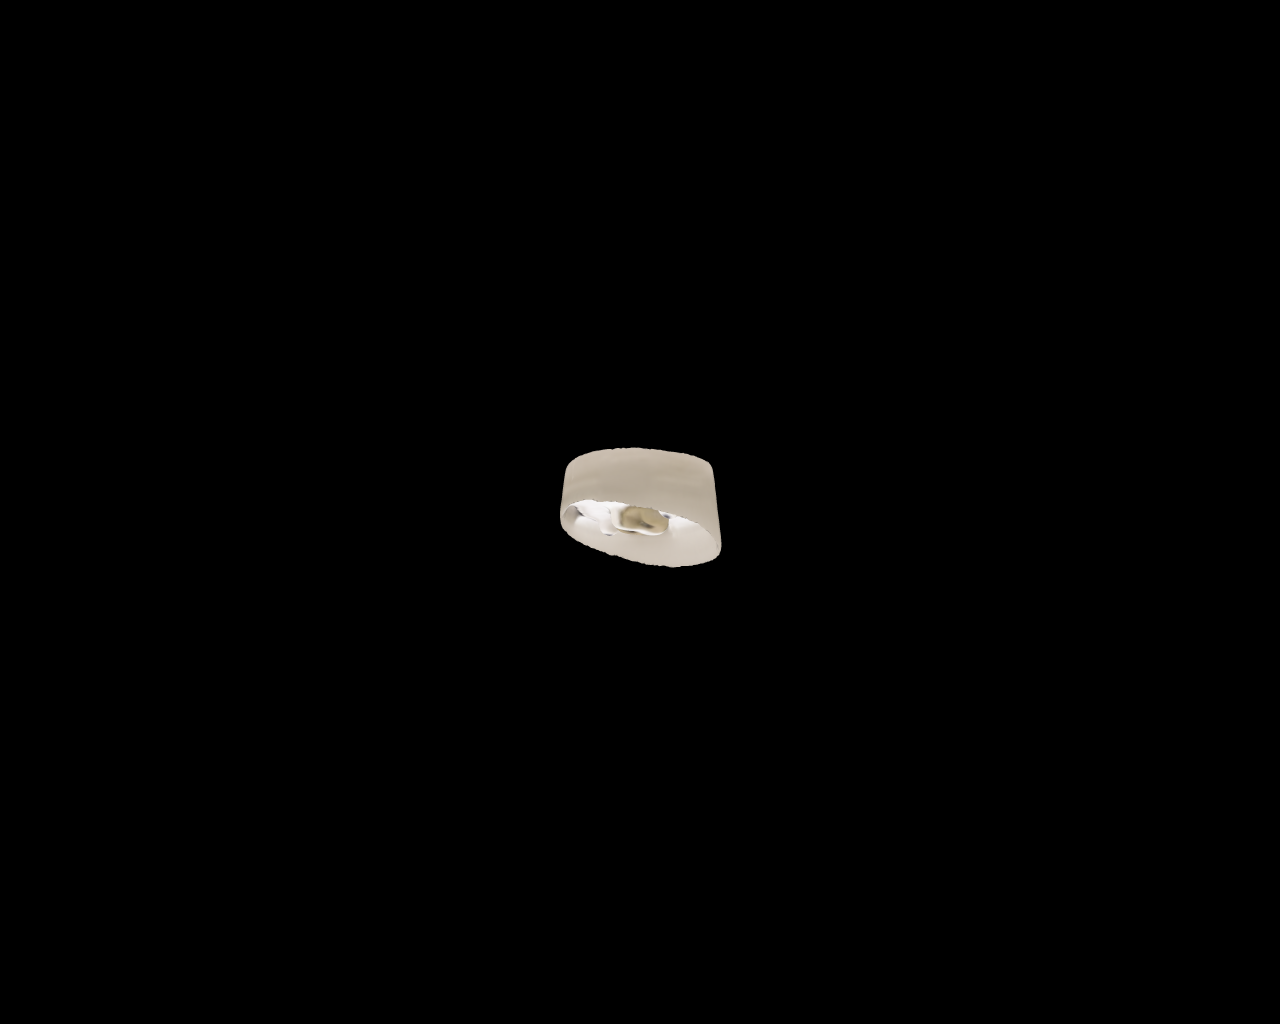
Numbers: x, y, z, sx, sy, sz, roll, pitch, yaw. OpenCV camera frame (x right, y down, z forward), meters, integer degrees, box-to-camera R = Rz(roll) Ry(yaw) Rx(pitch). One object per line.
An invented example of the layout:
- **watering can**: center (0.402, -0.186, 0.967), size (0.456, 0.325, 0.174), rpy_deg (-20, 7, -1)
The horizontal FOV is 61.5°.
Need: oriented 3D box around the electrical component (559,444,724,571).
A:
- **electrical component**: center (0.001, -0.003, 0.650), size (0.099, 0.064, 0.099), rpy_deg (0, -14, 0)
